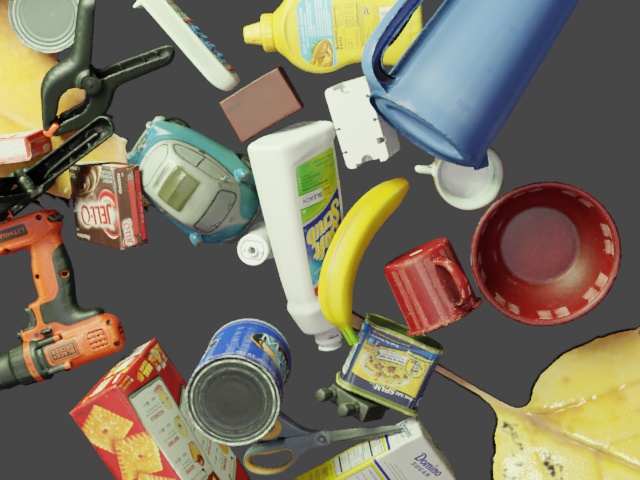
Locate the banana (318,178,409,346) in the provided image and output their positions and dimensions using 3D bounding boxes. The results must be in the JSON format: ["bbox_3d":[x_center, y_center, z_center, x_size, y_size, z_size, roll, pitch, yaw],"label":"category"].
[{"bbox_3d":[0.041,0.011,1.164,0.069,0.037,0.198,31,75,-43],"label":"banana"}]

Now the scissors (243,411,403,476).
[{"bbox_3d":[-0.012,0.216,1.243,0.202,0.016,0.096,-27,97,22],"label":"scissors"}]

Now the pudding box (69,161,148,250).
[{"bbox_3d":[-0.235,-0.041,1.181,0.039,0.114,0.090,-11,103,-35],"label":"pudding box"}]

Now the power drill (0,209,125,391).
[{"bbox_3d":[-0.335,0.070,1.224,0.184,0.057,0.187,-19,94,2],"label":"power drill"}]

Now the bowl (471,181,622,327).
[{"bbox_3d":[0.246,0.011,1.180,0.162,0.055,0.162,1,102,4],"label":"bowl"}]

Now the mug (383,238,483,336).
[{"bbox_3d":[0.126,0.049,1.171,0.093,0.117,0.081,-27,95,-21],"label":"mug"}]

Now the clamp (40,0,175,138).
[{"bbox_3d":[-0.243,-0.179,1.179,0.120,0.039,0.172,26,116,-24],"label":"clamp"}]

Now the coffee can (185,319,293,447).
[{"bbox_3d":[-0.088,0.156,1.193,0.103,0.140,0.103,1,102,4],"label":"coffee can"}]

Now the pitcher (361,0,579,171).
[{"bbox_3d":[0.160,-0.206,1.080,0.145,0.149,0.243,33,87,19],"label":"pitcher"}]

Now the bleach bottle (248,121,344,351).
[{"bbox_3d":[-0.008,0.001,1.186,0.068,0.102,0.251,5,115,42],"label":"bleach bottle"}]

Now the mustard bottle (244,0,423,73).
[{"bbox_3d":[0.014,-0.229,1.145,0.191,0.058,0.096,-5,106,5],"label":"mustard bottle"}]

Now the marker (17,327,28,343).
[{"bbox_3d":[-0.299,0.110,1.262,0.121,0.020,0.020,-3,102,5],"label":"marker"}]

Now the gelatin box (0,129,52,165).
[{"bbox_3d":[-0.355,-0.101,1.193,0.089,0.073,0.030,-6,102,5],"label":"gelatin box"}]

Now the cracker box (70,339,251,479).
[{"bbox_3d":[-0.175,0.237,1.206,0.072,0.164,0.213,-31,98,12],"label":"cracker box"}]

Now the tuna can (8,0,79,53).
[{"bbox_3d":[-0.297,-0.250,1.177,0.086,0.033,0.086,1,102,4],"label":"tuna can"}]

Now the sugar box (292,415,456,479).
[{"bbox_3d":[0.060,0.283,1.248,0.176,0.048,0.093,-30,119,7],"label":"sugar box"}]

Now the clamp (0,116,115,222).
[{"bbox_3d":[-0.311,-0.066,1.161,0.164,0.210,0.036,-35,94,-28],"label":"clamp"}]

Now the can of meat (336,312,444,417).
[{"bbox_3d":[0.081,0.141,1.221,0.102,0.057,0.084,23,101,-1],"label":"can of meat"}]

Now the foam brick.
[{"bbox_3d":[-0.063,-0.149,1.171,0.078,0.051,0.053,-29,98,10],"label":"foam brick"}]
